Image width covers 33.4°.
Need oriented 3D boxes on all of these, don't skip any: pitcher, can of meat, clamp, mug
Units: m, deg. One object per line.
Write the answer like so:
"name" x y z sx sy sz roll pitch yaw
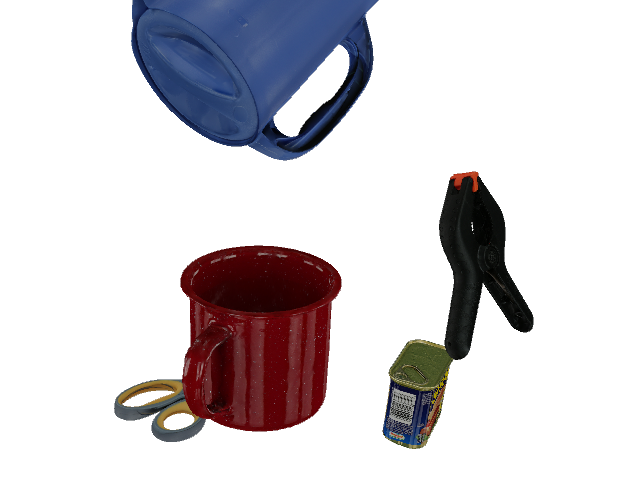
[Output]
"pitcher" -0.024 -0.192 0.888 0.145 0.242 0.149 25 -31 31
"can of meat" 0.109 0.174 1.206 0.057 0.084 0.102 15 25 16
"clamp" 0.142 0.025 0.993 0.039 0.171 0.120 -11 11 42
"mug" -0.041 0.063 0.620 0.093 0.081 0.117 13 26 23

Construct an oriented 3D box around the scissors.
"scissors" -0.098 0.147 1.035 0.201 0.016 0.096 -12 32 -28
